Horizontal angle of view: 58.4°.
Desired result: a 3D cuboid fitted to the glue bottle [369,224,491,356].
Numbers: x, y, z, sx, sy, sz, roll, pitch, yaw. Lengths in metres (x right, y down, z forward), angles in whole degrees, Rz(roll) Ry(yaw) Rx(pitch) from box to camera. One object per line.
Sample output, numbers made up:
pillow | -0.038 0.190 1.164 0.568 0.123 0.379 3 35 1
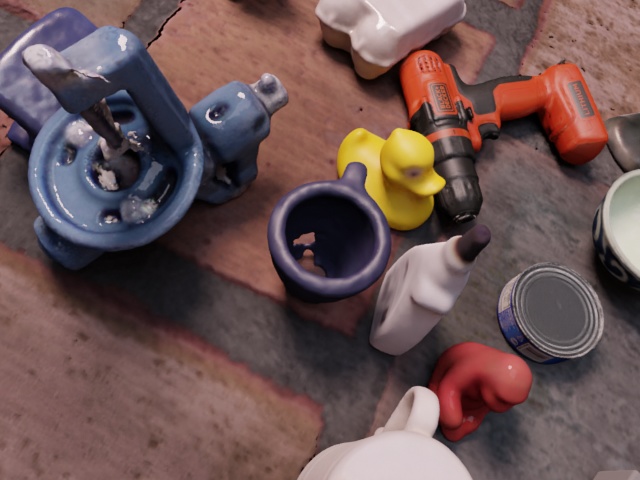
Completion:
glue bottle | 0.080 0.030 0.416 0.037 0.173 0.078 21 64 -3

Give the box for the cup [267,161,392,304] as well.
cup | 0.004 0.002 0.455 0.091 0.095 0.118 22 64 -2

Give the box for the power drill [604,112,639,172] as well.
power drill | 0.374 -0.144 0.537 0.230 0.208 0.075 -13 70 -17

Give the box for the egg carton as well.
egg carton | 0.073 -0.235 0.585 0.150 0.069 0.107 -39 80 -24

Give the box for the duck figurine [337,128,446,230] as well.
duck figurine | 0.066 -0.066 0.502 0.104 0.086 0.078 45 66 9

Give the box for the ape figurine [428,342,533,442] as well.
ape figurine | 0.127 0.111 0.437 0.078 0.092 0.076 4 66 -11

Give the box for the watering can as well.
watering can | 0.045 0.173 0.336 0.101 0.194 0.173 1 67 -12

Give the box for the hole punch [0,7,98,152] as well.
hole punch | -0.192 -0.115 0.463 0.101 0.091 0.109 29 64 1

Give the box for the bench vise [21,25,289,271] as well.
bench vise | -0.117 -0.085 0.395 0.121 0.219 0.208 35 65 4
